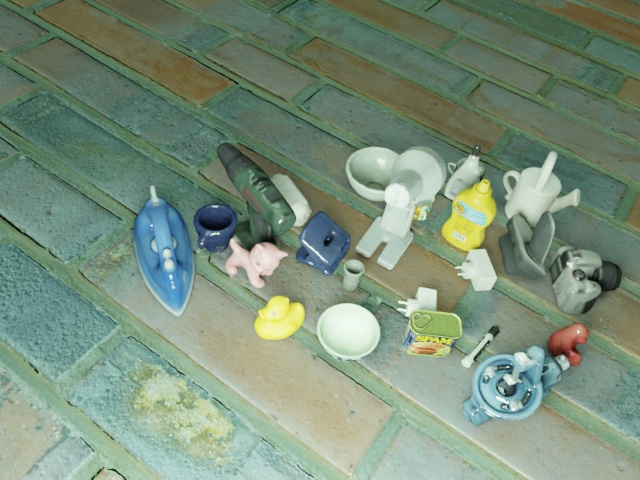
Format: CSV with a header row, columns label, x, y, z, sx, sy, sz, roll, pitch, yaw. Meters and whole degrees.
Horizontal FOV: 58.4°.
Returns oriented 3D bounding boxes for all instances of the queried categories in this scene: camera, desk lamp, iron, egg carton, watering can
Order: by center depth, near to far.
label,x,y,z,sx,sy,sz,roll,pitch,yaw
iron,-0.315,0.015,1.166,0.119,0.141,0.257,-12,52,-17
camera,0.593,0.082,1.262,0.137,0.101,0.143,7,49,-2
desk lamp,0.182,-0.079,1.268,0.117,0.213,0.203,26,51,15
egg carton,-0.094,-0.087,1.332,0.107,0.069,0.150,-23,56,-24
watering can,0.530,-0.127,1.370,0.173,0.194,0.101,10,49,1

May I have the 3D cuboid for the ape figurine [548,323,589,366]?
label,x,y,z,sx,sy,sz,roll,pitch,yaw
ape figurine,0.508,0.202,1.153,0.076,0.092,0.078,30,52,17

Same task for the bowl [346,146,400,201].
label,x,y,z,sx,sy,sz,roll,pitch,yaw
bowl,0.142,-0.150,1.416,0.167,0.075,0.167,4,49,-4

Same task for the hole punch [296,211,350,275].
label,x,y,z,sx,sy,sz,roll,pitch,yaw
hole punch,0.012,0.004,1.254,0.101,0.091,0.109,25,51,13

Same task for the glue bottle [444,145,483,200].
label,x,y,z,sx,sy,sz,roll,pitch,yaw
glue bottle,0.359,-0.161,1.390,0.078,0.173,0.037,29,52,17

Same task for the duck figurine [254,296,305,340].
label,x,y,z,sx,sy,sz,roll,pitch,yaw
duck figurine,-0.078,0.142,1.127,0.105,0.086,0.077,-18,54,-22

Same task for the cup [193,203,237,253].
label,x,y,z,sx,sy,sz,roll,pitch,yaw
cup,-0.228,-0.008,1.229,0.091,0.095,0.118,17,50,7

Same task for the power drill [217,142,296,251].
label,x,y,z,sx,sy,sz,roll,pitch,yaw
power drill,-0.143,-0.072,1.220,0.076,0.208,0.229,-33,61,-30

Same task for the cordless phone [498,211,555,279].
label,x,y,z,sx,sy,sz,roll,pitch,yaw
cordless phone,0.476,-0.016,1.274,0.094,0.185,0.147,1,49,-6

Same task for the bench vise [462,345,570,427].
label,x,y,z,sx,sy,sz,roll,pitch,yaw
bench vise,0.361,0.231,1.023,0.208,0.220,0.121,-33,61,-30

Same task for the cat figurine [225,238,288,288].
label,x,y,z,sx,sy,sz,roll,pitch,yaw
cat figurine,-0.134,0.035,1.190,0.127,0.118,0.067,24,51,13
